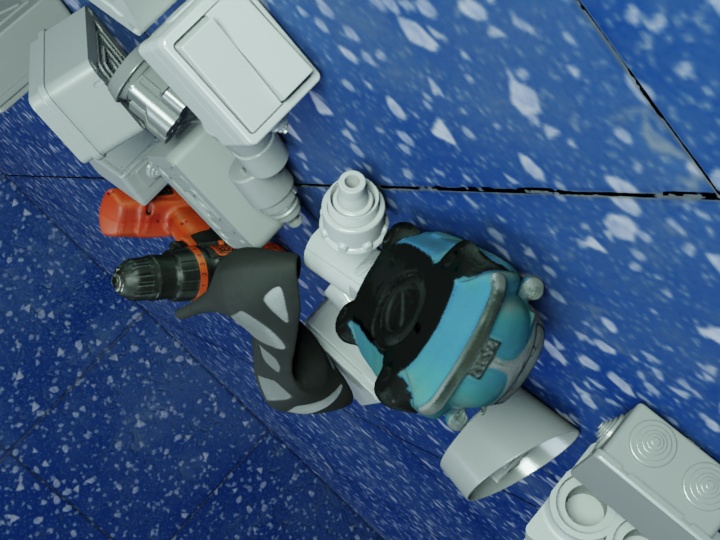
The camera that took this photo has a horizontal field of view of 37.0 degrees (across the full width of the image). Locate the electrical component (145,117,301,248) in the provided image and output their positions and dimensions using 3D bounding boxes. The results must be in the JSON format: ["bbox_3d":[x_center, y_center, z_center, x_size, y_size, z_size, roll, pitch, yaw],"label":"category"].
[{"bbox_3d":[-0.112,-0.074,0.889,0.113,0.057,0.078,48,165,-23],"label":"electrical component"}]

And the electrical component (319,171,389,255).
[{"bbox_3d":[-0.004,-0.042,0.714,0.048,0.048,0.062,38,160,18],"label":"electrical component"}]

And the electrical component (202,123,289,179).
[{"bbox_3d":[-0.078,-0.095,0.766,0.044,0.044,0.065,33,168,35],"label":"electrical component"}]

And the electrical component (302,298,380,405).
[{"bbox_3d":[-0.007,0.078,1.066,0.109,0.056,0.109,43,167,-2],"label":"electrical component"}]

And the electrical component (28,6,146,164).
[{"bbox_3d":[-0.221,-0.149,0.865,0.078,0.057,0.113,53,-169,-39],"label":"electrical component"}]

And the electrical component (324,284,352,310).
[{"bbox_3d":[0.011,0.032,0.901,0.077,0.043,0.079,42,166,2],"label":"electrical component"}]

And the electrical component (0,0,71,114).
[{"bbox_3d":[-0.315,-0.201,0.957,0.109,0.108,0.056,26,157,49],"label":"electrical component"}]

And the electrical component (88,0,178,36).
[{"bbox_3d":[-0.140,-0.195,0.591,0.078,0.057,0.113,37,166,22],"label":"electrical component"}]

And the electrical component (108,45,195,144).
[{"bbox_3d":[-0.150,-0.136,0.805,0.057,0.058,0.078,40,166,-5],"label":"electrical component"}]

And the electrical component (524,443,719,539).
[{"bbox_3d":[0.208,0.212,0.802,0.150,0.089,0.061,37,166,21],"label":"electrical component"}]

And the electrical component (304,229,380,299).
[{"bbox_3d":[0.000,0.000,0.831,0.081,0.043,0.043,34,164,31],"label":"electrical component"}]

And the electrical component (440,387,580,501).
[{"bbox_3d":[0.113,0.139,0.838,0.064,0.099,0.099,44,168,21],"label":"electrical component"}]

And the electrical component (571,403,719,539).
[{"bbox_3d":[0.193,0.137,0.699,0.100,0.048,0.099,39,166,12],"label":"electrical component"}]

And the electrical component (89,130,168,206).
[{"bbox_3d":[-0.225,-0.111,1.082,0.096,0.061,0.061,33,164,33],"label":"electrical component"}]

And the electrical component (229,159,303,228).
[{"bbox_3d":[-0.069,-0.063,0.838,0.040,0.040,0.078,27,160,48],"label":"electrical component"}]

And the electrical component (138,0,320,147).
[{"bbox_3d":[-0.071,-0.116,0.630,0.096,0.061,0.061,48,165,-22],"label":"electrical component"}]
